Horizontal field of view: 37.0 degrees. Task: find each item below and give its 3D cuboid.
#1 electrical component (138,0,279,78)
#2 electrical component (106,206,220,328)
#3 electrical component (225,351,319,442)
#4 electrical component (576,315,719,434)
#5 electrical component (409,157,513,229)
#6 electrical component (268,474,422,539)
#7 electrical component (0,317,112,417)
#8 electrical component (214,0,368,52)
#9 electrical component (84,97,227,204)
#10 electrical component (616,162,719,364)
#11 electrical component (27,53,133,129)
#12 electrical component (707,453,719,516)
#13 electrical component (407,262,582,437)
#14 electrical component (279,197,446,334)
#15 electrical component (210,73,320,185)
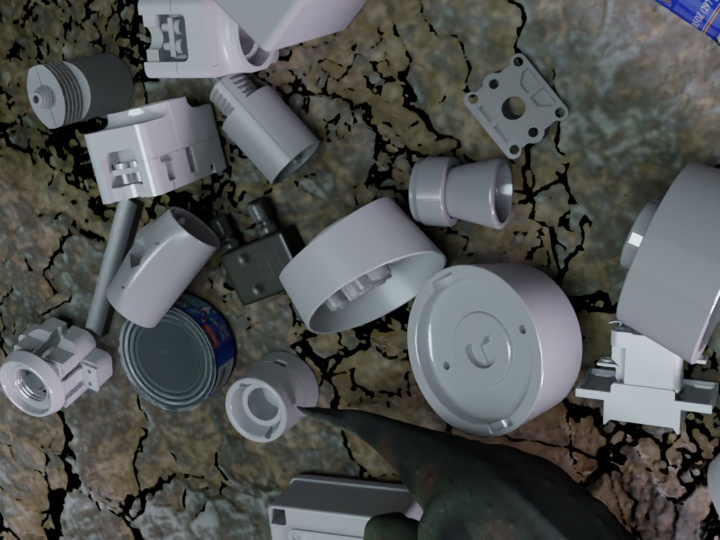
[{"bbox_3d":[-0.091,-0.152,0.686,0.056,0.089,0.050,4,108,23],"label":"electrical component"},{"bbox_3d":[-0.142,-0.010,0.769,0.043,0.079,0.077,34,105,-27],"label":"electrical component"},{"bbox_3d":[-0.065,0.093,0.780,0.055,0.047,0.055,8,110,22],"label":"electrical component"},{"bbox_3d":[0.178,0.061,0.663,0.081,0.042,0.063,5,105,22],"label":"electrical component"},{"bbox_3d":[0.064,-0.049,0.676,0.055,0.045,0.045,4,108,24],"label":"electrical component"},{"bbox_3d":[-0.004,0.212,0.786,0.109,0.056,0.108,1,107,24],"label":"electrical component"},{"bbox_3d":[-0.244,0.078,0.846,0.078,0.057,0.058,19,126,18],"label":"electrical component"},{"bbox_3d":[-0.053,-0.193,0.646,0.108,0.109,0.056,46,122,5],"label":"electrical component"},{"bbox_3d":[-0.138,-0.084,0.731,0.050,0.089,0.055,-6,104,26],"label":"electrical component"},{"bbox_3d":[0.182,-0.009,0.603,0.060,0.108,0.108,27,116,21],"label":"electrical component"},{"bbox_3d":[-0.200,-0.125,0.751,0.043,0.081,0.043,8,110,22],"label":"electrical component"},{"bbox_3d":[0.254,0.129,0.621,0.099,0.099,0.064,42,125,7],"label":"electrical component"},{"bbox_3d":[0.090,0.046,0.681,0.108,0.060,0.108,11,106,44],"label":"electrical component"},{"bbox_3d":[0.000,0.000,0.694,0.099,0.099,0.064,-40,82,29],"label":"electrical component"},{"bbox_3d":[-0.069,-0.101,0.720,0.081,0.043,0.043,48,119,3],"label":"electrical component"}]
